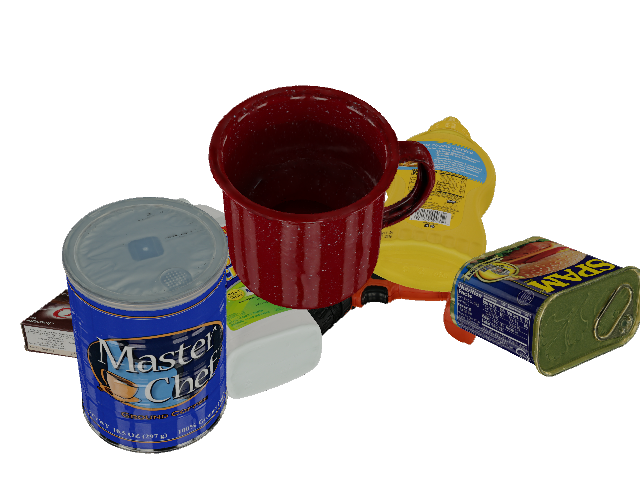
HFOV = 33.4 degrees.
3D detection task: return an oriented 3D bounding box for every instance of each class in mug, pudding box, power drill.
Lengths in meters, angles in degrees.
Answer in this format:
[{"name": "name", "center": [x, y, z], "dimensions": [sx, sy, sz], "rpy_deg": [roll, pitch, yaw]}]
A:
[{"name": "mug", "center": [0.003, -0.022, 0.550], "dimensions": [0.117, 0.093, 0.081], "rpy_deg": [-14, -38, -12]}, {"name": "pudding box", "center": [-0.246, 0.090, 1.136], "dimensions": [0.114, 0.039, 0.090], "rpy_deg": [3, 21, 19]}, {"name": "power drill", "center": [0.079, 0.060, 1.134], "dimensions": [0.188, 0.057, 0.184], "rpy_deg": [9, 31, 21]}]

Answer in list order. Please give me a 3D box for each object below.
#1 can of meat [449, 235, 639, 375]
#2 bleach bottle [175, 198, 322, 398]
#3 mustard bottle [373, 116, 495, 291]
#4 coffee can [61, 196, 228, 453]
[{"name": "can of meat", "center": [0.149, 0.040, 0.712], "dimensions": [0.101, 0.057, 0.084], "rpy_deg": [-16, 26, -33]}, {"name": "bleach bottle", "center": [-0.097, 0.039, 1.026], "dimensions": [0.102, 0.068, 0.251], "rpy_deg": [-17, 41, -23]}, {"name": "mustard bottle", "center": [0.101, -0.043, 0.923], "dimensions": [0.096, 0.058, 0.191], "rpy_deg": [8, 46, 9]}, {"name": "coffee can", "center": [-0.113, 0.057, 0.708], "dimensions": [0.103, 0.140, 0.103], "rpy_deg": [2, 40, -2]}]
